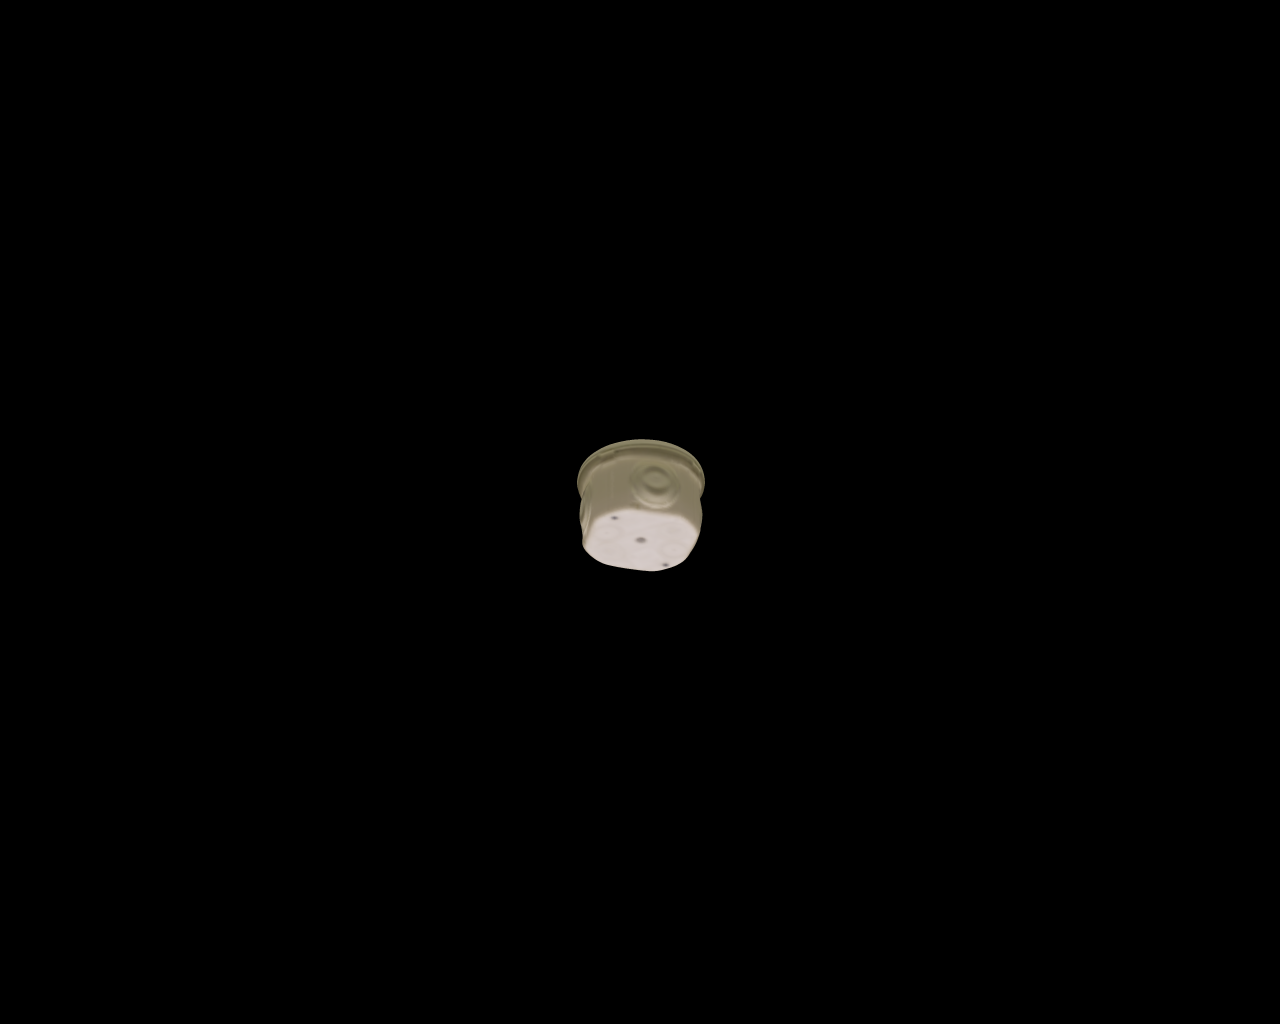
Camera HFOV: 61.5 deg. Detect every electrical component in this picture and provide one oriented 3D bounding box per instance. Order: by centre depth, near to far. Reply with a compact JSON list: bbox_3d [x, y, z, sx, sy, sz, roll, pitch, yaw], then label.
[{"bbox_3d":[0.001,-0.003,0.650,0.080,0.051,0.080,0,-35,0],"label":"electrical component"}]
